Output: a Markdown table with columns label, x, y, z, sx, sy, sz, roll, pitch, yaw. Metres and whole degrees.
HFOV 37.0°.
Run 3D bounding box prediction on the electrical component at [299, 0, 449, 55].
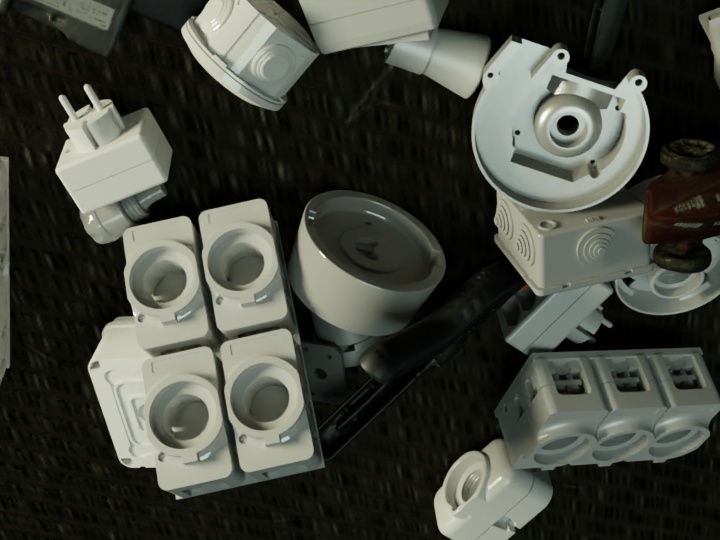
| label | x | y | z | sx | sy | sz | roll | pitch | yaw |
| --- | --- | --- | --- | --- | --- | --- | --- | --- | --- |
| electrical component | 0.017 | -0.176 | 0.668 | 0.096 | 0.061 | 0.061 | -8 | 125 | 23 |

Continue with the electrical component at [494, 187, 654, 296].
| label | x | y | z | sx | sy | sz | roll | pitch | yaw |
| --- | --- | --- | --- | --- | --- | --- | --- | --- | --- |
| electrical component | 0.150 | -0.031 | 0.764 | 0.100 | 0.099 | 0.048 | -12 | 121 | -9 |

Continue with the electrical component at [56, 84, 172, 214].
| label | x | y | z | sx | sy | sz | roll | pitch | yaw |
| --- | --- | --- | --- | --- | --- | --- | --- | --- | --- |
| electrical component | -0.175 | -0.090 | 0.731 | 0.066 | 0.047 | 0.076 | -21 | 122 | 9 |

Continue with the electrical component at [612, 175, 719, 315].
| label | x | y | z | sx | sy | sz | roll | pitch | yaw |
| --- | --- | --- | --- | --- | --- | --- | --- | --- | --- |
| electrical component | 0.234 | -0.015 | 0.817 | 0.099 | 0.064 | 0.099 | -2 | 137 | -2 |

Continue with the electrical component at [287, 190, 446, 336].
| label | x | y | z | sx | sy | sz | roll | pitch | yaw |
| --- | --- | --- | --- | --- | --- | --- | --- | --- | --- |
| electrical component | 0.000 | 0.000 | 0.771 | 0.108 | 0.108 | 0.060 | 17 | 126 | -15 |

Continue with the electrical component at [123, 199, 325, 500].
| label | x | y | z | sx | sy | sz | roll | pitch | yaw |
| --- | --- | --- | --- | --- | --- | --- | --- | --- | --- |
| electrical component | -0.097 | 0.053 | 0.746 | 0.105 | 0.186 | 0.060 | -13 | 162 | 1 |

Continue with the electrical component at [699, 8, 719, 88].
| label | x | y | z | sx | sy | sz | roll | pitch | yaw |
| --- | --- | --- | --- | --- | --- | --- | --- | --- | --- |
| electrical component | 0.263 | -0.139 | 0.721 | 0.042 | 0.081 | 0.063 | -20 | 151 | 9 |

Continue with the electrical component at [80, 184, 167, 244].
| label | x | y | z | sx | sy | sz | roll | pitch | yaw |
| --- | --- | --- | --- | --- | --- | --- | --- | --- | --- |
| electrical component | -0.167 | -0.045 | 0.768 | 0.061 | 0.035 | 0.035 | -26 | 121 | 9 |

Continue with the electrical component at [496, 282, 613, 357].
| label | x | y | z | sx | sy | sz | roll | pitch | yaw |
| --- | --- | --- | --- | --- | --- | --- | --- | --- | --- |
| electrical component | 0.163 | 0.032 | 0.837 | 0.076 | 0.047 | 0.083 | 32 | 115 | -22 |

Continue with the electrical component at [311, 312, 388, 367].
| label | x | y | z | sx | sy | sz | roll | pitch | yaw |
| --- | --- | --- | --- | --- | --- | --- | --- | --- | --- |
| electrical component | -0.009 | 0.039 | 0.824 | 0.055 | 0.055 | 0.047 | -12 | 119 | 3 |

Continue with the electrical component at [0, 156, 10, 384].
| label | x | y | z | sx | sy | sz | roll | pitch | yaw |
| --- | --- | --- | --- | --- | --- | --- | --- | --- | --- |
| electrical component | -0.313 | 0.009 | 0.775 | 0.105 | 0.060 | 0.186 | 6 | 122 | -8 |

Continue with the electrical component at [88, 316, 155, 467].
| label | x | y | z | sx | sy | sz | roll | pitch | yaw |
| --- | --- | --- | --- | --- | --- | --- | --- | --- | --- |
| electrical component | -0.156 | 0.094 | 0.838 | 0.078 | 0.057 | 0.113 | -3 | 124 | 10 |

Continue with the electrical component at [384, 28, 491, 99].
| label | x | y | z | sx | sy | sz | roll | pitch | yaw |
| --- | --- | --- | --- | --- | --- | --- | --- | --- | --- |
| electrical component | 0.049 | -0.146 | 0.718 | 0.065 | 0.044 | 0.044 | 18 | 120 | -10 |

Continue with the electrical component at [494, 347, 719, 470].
| label | x | y | z | sx | sy | sz | roll | pitch | yaw |
| --- | --- | --- | --- | --- | --- | --- | --- | --- | --- |
| electrical component | 0.197 | 0.113 | 0.853 | 0.150 | 0.061 | 0.089 | 0 | 143 | -17 |

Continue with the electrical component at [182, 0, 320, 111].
| label | x | y | z | sx | sy | sz | roll | pitch | yaw |
| --- | --- | --- | --- | --- | --- | --- | --- | --- | --- |
| electrical component | -0.069 | -0.144 | 0.686 | 0.080 | 0.080 | 0.051 | 35 | 108 | -24 |

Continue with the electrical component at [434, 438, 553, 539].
| label | x | y | z | sx | sy | sz | roll | pitch | yaw |
| --- | --- | --- | --- | --- | --- | --- | --- | --- | --- |
| electrical component | 0.111 | 0.195 | 0.934 | 0.059 | 0.053 | 0.095 | 33 | 115 | -23 |
